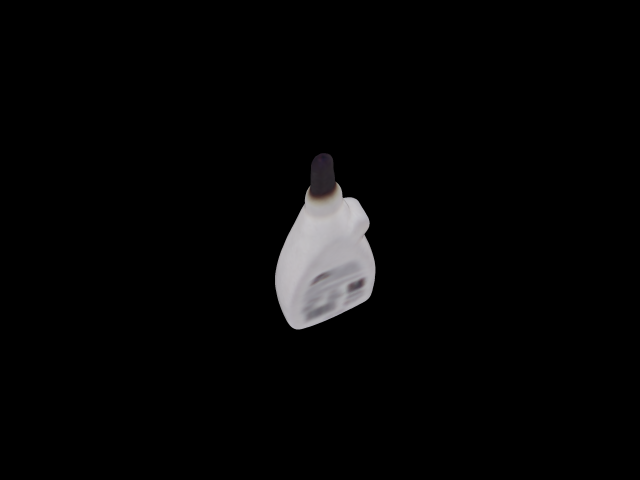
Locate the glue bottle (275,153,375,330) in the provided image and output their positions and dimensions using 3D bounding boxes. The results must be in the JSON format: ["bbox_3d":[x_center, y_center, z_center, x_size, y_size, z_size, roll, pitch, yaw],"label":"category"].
[{"bbox_3d":[0.004,0.001,0.400,0.078,0.173,0.037,-21,58,-13],"label":"glue bottle"}]
